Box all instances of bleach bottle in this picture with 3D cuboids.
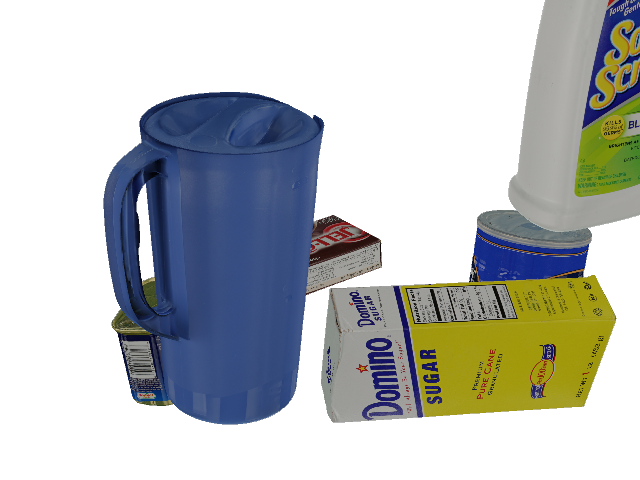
[{"bbox_3d":[0.173,-0.134,0.648,0.102,0.251,0.068,-12,31,-17],"label":"bleach bottle"}]

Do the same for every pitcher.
[{"bbox_3d":[-0.077,0.019,0.814,0.149,0.243,0.145,3,26,0],"label":"pitcher"}]

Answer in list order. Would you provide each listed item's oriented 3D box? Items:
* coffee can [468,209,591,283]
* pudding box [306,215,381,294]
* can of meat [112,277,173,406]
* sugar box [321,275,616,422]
[{"bbox_3d":[0.186,0.052,0.981,0.103,0.140,0.103,6,16,-2],"label":"coffee can"},{"bbox_3d":[-0.005,0.015,1.133,0.113,0.039,0.090,-21,28,-27],"label":"pudding box"},{"bbox_3d":[-0.148,0.094,0.999,0.057,0.084,0.102,-1,25,12],"label":"can of meat"},{"bbox_3d":[0.091,0.071,0.690,0.176,0.093,0.048,-5,44,-9],"label":"sugar box"}]
